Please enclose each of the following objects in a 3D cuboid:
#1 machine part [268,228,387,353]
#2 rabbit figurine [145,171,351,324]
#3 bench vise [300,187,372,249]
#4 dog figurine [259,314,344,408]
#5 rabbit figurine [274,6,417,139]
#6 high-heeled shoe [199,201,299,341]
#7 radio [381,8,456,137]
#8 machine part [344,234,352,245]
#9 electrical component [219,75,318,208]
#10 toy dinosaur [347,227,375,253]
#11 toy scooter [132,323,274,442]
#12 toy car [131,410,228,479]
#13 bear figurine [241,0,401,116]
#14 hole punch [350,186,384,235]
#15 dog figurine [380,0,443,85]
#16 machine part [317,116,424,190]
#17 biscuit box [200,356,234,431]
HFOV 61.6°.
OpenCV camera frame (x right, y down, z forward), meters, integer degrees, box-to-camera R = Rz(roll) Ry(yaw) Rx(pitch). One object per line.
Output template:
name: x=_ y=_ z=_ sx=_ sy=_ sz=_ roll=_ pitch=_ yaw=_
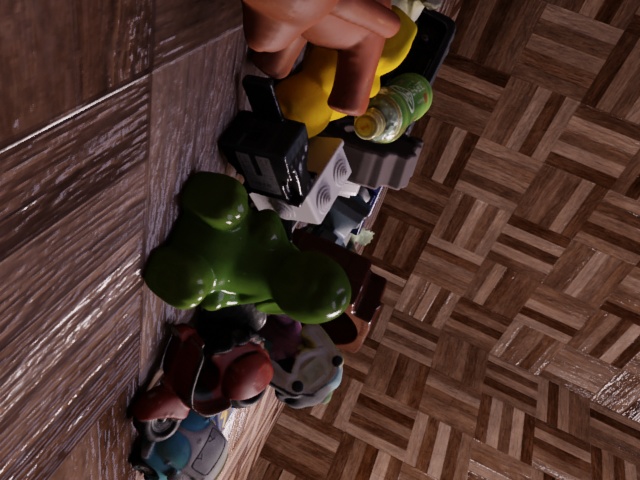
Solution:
machine part: x=-0.010 y=0.078 z=0.817 sx=0.201 sy=0.201 sz=0.087 roll=102 pitch=13 yaw=-57
rabbit figurine: x=-0.053 y=0.035 z=0.512 sx=0.121 sy=0.170 sz=0.159 roll=-64 pitch=171 yaw=-10
bench vise: x=0.007 y=0.002 z=1.007 sx=0.240 sy=0.129 sz=0.223 roll=122 pitch=-9 yaw=-66
dog figurine: x=-0.061 y=0.181 z=0.817 sx=0.108 sy=0.192 sz=0.219 roll=-45 pitch=168 yaw=-23
rabbit figurine: x=0.004 y=-0.179 z=0.571 sx=0.173 sy=0.122 sz=0.162 roll=-52 pitch=-177 yaw=5
high-heeled shoe: x=-0.095 y=0.024 z=0.691 sx=0.248 sy=0.086 sz=0.145 roll=-50 pitch=-149 yaw=25
radio: x=0.121 y=-0.271 z=0.882 sx=0.073 sy=0.131 sz=0.229 roll=65 pitch=50 yaw=-82
machine part: x=0.014 y=0.025 z=1.274 sx=0.079 sy=0.079 sz=0.243 roll=96 pitch=20 yaw=-66
electrical component: x=-0.049 y=-0.089 z=0.499 sx=0.119 sy=0.075 sz=0.048 roll=78 pitch=35 yaw=-56
toy dinosaur: x=0.022 y=0.075 z=1.377 sx=0.405 sy=0.131 sz=0.192 roll=-52 pitch=153 yaw=-43
toy scooter: x=-0.127 y=0.144 z=0.619 sx=0.184 sy=0.075 sz=0.135 roll=-14 pitch=121 yaw=-42
toy car: x=-0.176 y=0.283 z=0.712 sx=0.161 sy=0.103 sz=0.109 roll=103 pitch=15 yaw=-48
bear figurine: x=-0.013 y=-0.161 z=0.385 sx=0.131 sy=0.120 sz=0.196 roll=-65 pitch=171 yaw=25
hole punch: x=0.058 y=-0.085 z=1.082 sx=0.092 sy=0.116 sz=0.142 roll=-66 pitch=177 yaw=-51
dog figurine: x=0.093 y=-0.321 z=0.746 sx=0.172 sy=0.121 sz=0.190 roll=-58 pitch=-176 yaw=-25
machine part: x=0.059 y=-0.134 z=0.767 sx=0.179 sy=0.179 sz=0.056 roll=-52 pitch=161 yaw=-59
biscuit box: x=-0.158 y=0.219 z=0.782 sx=0.202 sy=0.059 sz=0.063 roll=102 pitch=15 yaw=-55
